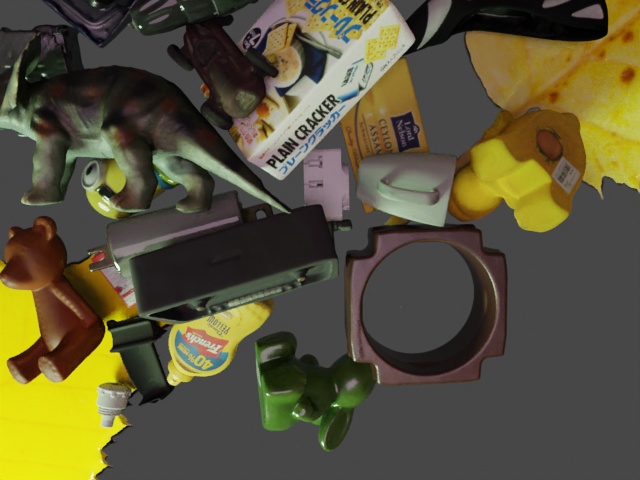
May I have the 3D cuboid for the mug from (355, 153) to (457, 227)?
[{"bbox_3d":[0.093,-0.058,0.604,0.107,0.109,0.080,10,113,14],"label":"mug"}]

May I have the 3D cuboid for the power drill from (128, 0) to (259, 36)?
[{"bbox_3d":[-0.109,-0.328,0.526,0.232,0.086,0.207,-20,125,-8],"label":"power drill"}]

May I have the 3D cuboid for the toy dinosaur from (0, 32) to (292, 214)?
[{"bbox_3d":[-0.228,-0.128,0.591,0.405,0.131,0.192,3,97,-2],"label":"toy dinosaur"}]

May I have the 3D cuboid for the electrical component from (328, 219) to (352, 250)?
[{"bbox_3d":[-0.002,-0.002,0.733,0.094,0.021,0.063,-6,106,3],"label":"electrical component"}]

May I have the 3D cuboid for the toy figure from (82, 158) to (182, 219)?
[{"bbox_3d":[-0.219,-0.091,0.689,0.180,0.082,0.089,-23,103,6],"label":"toy figure"}]

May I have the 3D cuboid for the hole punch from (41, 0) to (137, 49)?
[{"bbox_3d":[-0.264,-0.306,0.630,0.142,0.092,0.116,39,60,-6],"label":"hole punch"}]

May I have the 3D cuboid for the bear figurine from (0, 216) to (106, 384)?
[{"bbox_3d":[-0.376,0.077,0.720,0.120,0.132,0.195,-9,114,30],"label":"bear figurine"}]

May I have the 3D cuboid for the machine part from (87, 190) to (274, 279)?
[{"bbox_3d":[-0.180,-0.009,0.696,0.243,0.079,0.079,-16,105,-5],"label":"machine part"}]

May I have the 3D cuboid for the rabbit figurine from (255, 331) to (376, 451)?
[{"bbox_3d":[0.003,0.213,0.750,0.170,0.121,0.158,-7,109,-11],"label":"rabbit figurine"}]

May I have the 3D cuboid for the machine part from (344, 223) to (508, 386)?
[{"bbox_3d":[0.133,0.080,0.701,0.201,0.087,0.201,-2,98,-3],"label":"machine part"}]

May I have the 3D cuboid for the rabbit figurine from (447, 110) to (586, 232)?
[{"bbox_3d":[0.216,-0.086,0.643,0.122,0.173,0.162,34,60,-8],"label":"rabbit figurine"}]

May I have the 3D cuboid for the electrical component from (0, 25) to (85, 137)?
[{"bbox_3d":[-0.354,-0.198,0.676,0.115,0.058,0.134,-1,105,5],"label":"electrical component"}]

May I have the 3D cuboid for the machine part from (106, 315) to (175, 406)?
[{"bbox_3d":[-0.257,0.174,0.788,0.084,0.039,0.138,-14,103,1],"label":"machine part"}]

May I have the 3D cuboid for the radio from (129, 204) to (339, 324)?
[{"bbox_3d":[-0.094,0.035,0.646,0.230,0.131,0.073,-15,75,1],"label":"radio"}]

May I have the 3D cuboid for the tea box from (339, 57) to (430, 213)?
[{"bbox_3d":[0.079,-0.129,0.670,0.098,0.068,0.169,-16,104,8],"label":"tea box"}]

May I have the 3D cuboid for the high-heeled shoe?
[{"bbox_3d":[0.204,-0.235,0.614,0.249,0.086,0.145,-35,88,-3],"label":"high-heeled shoe"}]

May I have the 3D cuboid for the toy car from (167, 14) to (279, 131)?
[{"bbox_3d":[-0.119,-0.206,0.606,0.089,0.202,0.053,-46,142,17],"label":"toy car"}]
